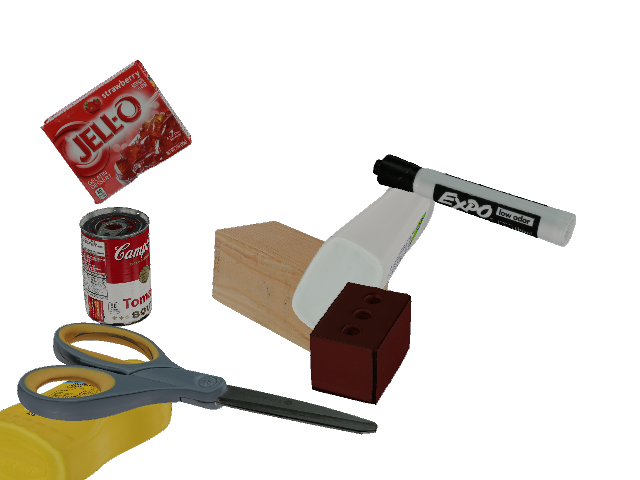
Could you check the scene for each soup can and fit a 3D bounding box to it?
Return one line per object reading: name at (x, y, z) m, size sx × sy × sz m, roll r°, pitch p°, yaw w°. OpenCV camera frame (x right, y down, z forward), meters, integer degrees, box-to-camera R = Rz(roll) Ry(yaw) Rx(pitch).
soup can at (-0.204, 0.027, 1.071) m, size 0.068 × 0.102 × 0.068 m, roll 2°, pitch 26°, yaw -1°

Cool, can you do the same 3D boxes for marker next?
marker at (0.084, -0.025, 0.605) m, size 0.121 × 0.020 × 0.020 m, roll 21°, pitch 9°, yaw 25°

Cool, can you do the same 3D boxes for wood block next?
wood block at (-0.027, 0.050, 1.202) m, size 0.090 × 0.090 × 0.206 m, roll -9°, pitch 21°, yaw -38°

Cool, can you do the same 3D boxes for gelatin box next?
gelatin box at (-0.154, -0.082, 0.810) m, size 0.089 × 0.073 × 0.030 m, roll -32°, pitch 18°, yaw 3°

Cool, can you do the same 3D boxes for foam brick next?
foam brick at (0.031, 0.075, 0.791) m, size 0.053 × 0.051 × 0.078 m, roll 10°, pitch 32°, yaw 20°

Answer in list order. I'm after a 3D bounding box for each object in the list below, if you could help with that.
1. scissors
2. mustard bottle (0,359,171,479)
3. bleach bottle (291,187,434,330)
scissors at (-0.079, 0.088, 0.578) m, size 0.202 × 0.016 × 0.096 m, roll 17°, pitch 29°, yaw 29°
mustard bottle at (-0.177, 0.139, 0.858) m, size 0.096 × 0.058 × 0.191 m, roll 6°, pitch 16°, yaw 30°
bleach bottle at (0.058, 0.002, 1.046) m, size 0.068 × 0.103 × 0.250 m, roll 33°, pitch 28°, yaw 8°
